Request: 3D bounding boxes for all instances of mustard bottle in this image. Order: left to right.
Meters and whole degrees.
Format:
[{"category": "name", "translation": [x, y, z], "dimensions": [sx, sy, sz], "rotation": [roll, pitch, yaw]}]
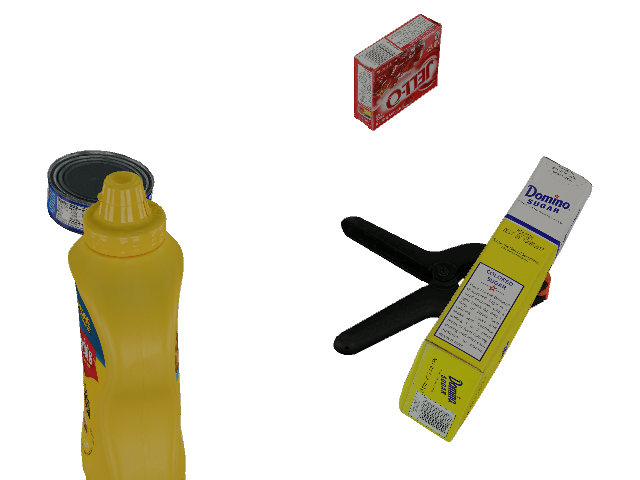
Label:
[{"category": "mustard bottle", "translation": [-0.102, 0.051, 0.568], "dimensions": [0.058, 0.192, 0.096], "rotation": [-5, 33, -15]}]

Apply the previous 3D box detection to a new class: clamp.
[{"category": "clamp", "translation": [0.111, 0.049, 1.016], "dimensions": [0.210, 0.164, 0.036], "rotation": [6, -40, 9]}]

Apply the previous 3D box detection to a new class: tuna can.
[{"category": "tuna can", "translation": [-0.181, -0.038, 0.877], "dimensions": [0.086, 0.034, 0.086], "rotation": [8, 32, -6]}]

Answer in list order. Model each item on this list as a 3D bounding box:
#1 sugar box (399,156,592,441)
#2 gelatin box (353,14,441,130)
[{"category": "sugar box", "translation": [0.115, 0.036, 0.690], "dimensions": [0.048, 0.176, 0.093], "rotation": [31, -34, 14]}, {"category": "gelatin box", "translation": [0.070, -0.153, 0.968], "dimensions": [0.089, 0.073, 0.030], "rotation": [-36, 58, -25]}]
